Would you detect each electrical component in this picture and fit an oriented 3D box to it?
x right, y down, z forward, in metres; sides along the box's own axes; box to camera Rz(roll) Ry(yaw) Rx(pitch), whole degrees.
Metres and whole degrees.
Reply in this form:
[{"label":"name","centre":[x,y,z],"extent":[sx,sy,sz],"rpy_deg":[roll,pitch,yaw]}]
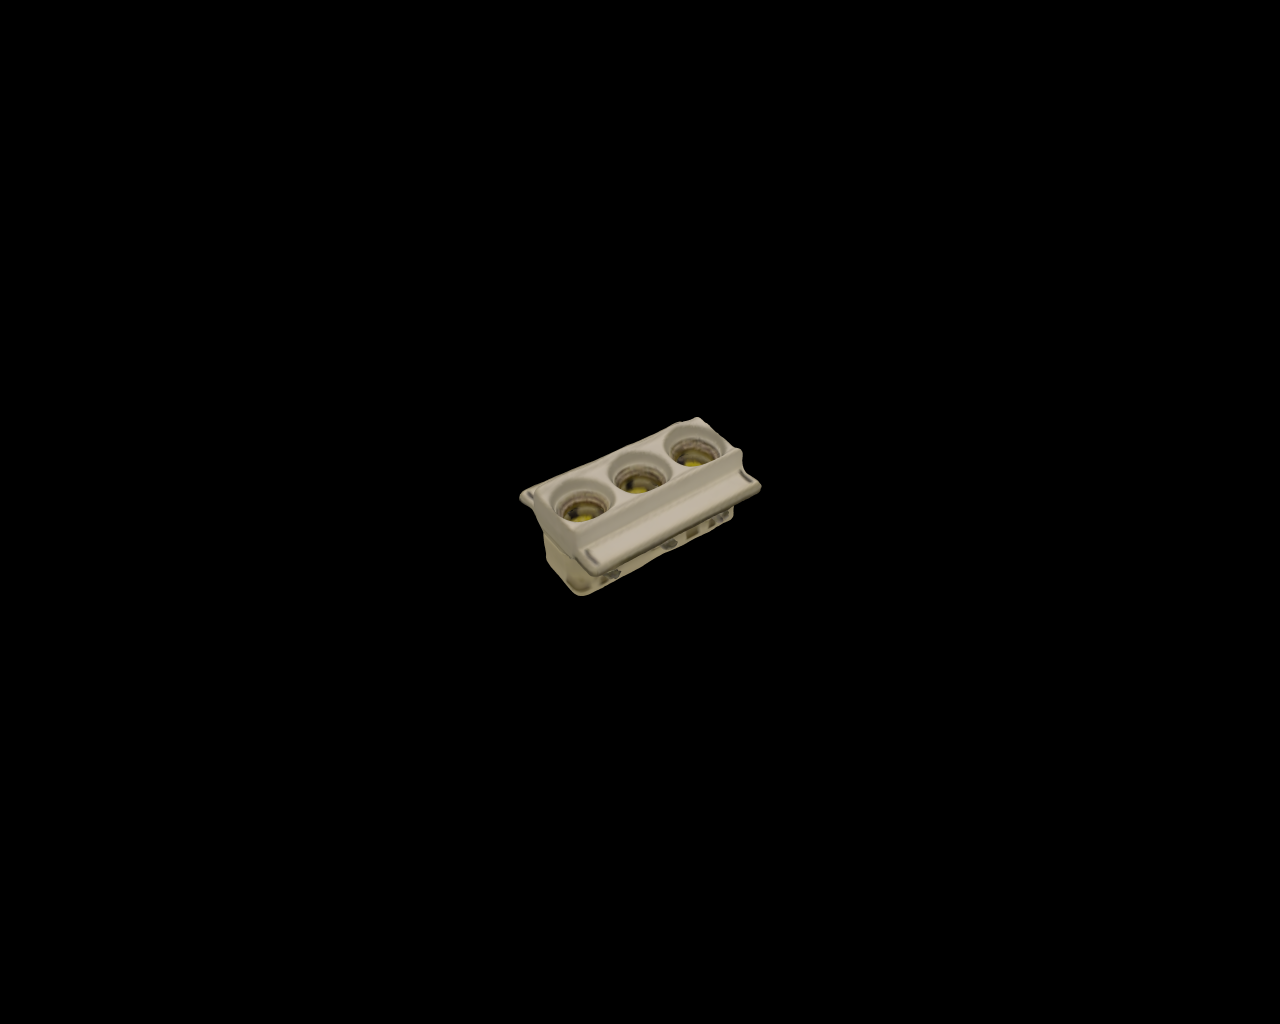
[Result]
[{"label":"electrical component","centre":[0.001,-0.003,0.650],"extent":[0.121,0.063,0.079],"rpy_deg":[-27,50,-25]}]
